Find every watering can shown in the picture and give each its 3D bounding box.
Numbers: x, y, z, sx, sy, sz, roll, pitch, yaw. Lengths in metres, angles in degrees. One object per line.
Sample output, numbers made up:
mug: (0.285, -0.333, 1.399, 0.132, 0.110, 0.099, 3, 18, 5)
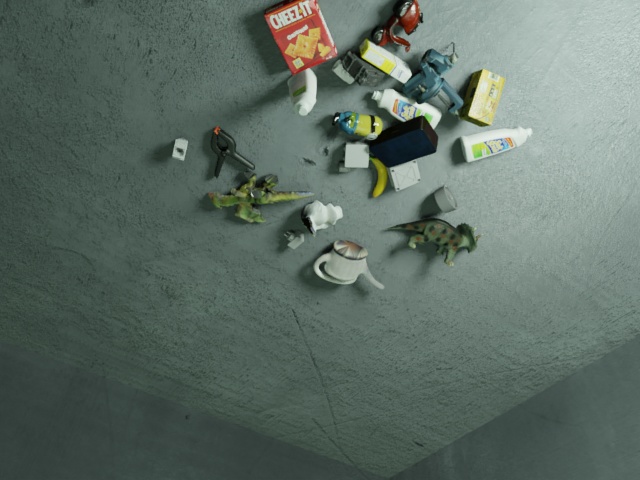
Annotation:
watering can: (0.148, 0.115, 2.266, 0.347, 0.106, 0.219, 12, 128, -10)

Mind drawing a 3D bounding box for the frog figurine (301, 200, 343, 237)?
frog figurine: (0.006, -0.106, 2.104, 0.161, 0.124, 0.135, -35, 121, -19)

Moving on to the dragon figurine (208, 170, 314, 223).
dragon figurine: (-0.245, -0.151, 2.067, 0.410, 0.125, 0.237, 11, 146, -8)
